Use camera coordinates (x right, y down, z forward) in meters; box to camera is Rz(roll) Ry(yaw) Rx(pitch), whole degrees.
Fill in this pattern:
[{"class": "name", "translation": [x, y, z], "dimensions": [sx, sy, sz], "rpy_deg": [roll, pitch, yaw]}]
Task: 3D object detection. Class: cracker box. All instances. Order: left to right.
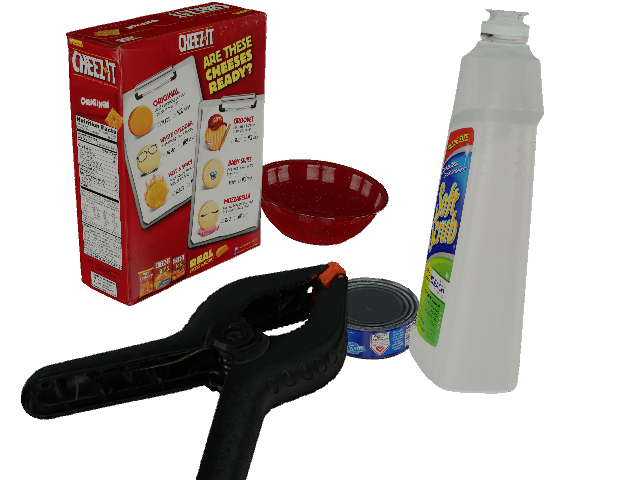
[{"class": "cracker box", "translation": [-0.123, -0.076, 0.878], "dimensions": [0.072, 0.214, 0.163], "rpy_deg": [19, 29, 34]}]

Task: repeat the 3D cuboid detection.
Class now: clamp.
[{"class": "clamp", "translation": [-0.037, 0.064, 0.497], "dimensions": [0.171, 0.039, 0.120], "rpy_deg": [-28, 50, -33]}]

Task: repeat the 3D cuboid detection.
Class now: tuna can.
[{"class": "tuna can", "translation": [0.043, 0.068, 0.934], "dimensions": [0.086, 0.034, 0.086], "rpy_deg": [1, 28, 0]}]

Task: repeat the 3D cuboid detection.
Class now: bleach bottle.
[{"class": "bleach bottle", "translation": [0.110, -0.029, 0.728], "dimensions": [0.068, 0.251, 0.102], "rpy_deg": [3, 13, -8]}]

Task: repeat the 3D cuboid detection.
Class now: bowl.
[{"class": "bowl", "translation": [-0.005, -0.039, 1.243], "dimensions": [0.162, 0.055, 0.162], "rpy_deg": [7, 27, -4]}]
